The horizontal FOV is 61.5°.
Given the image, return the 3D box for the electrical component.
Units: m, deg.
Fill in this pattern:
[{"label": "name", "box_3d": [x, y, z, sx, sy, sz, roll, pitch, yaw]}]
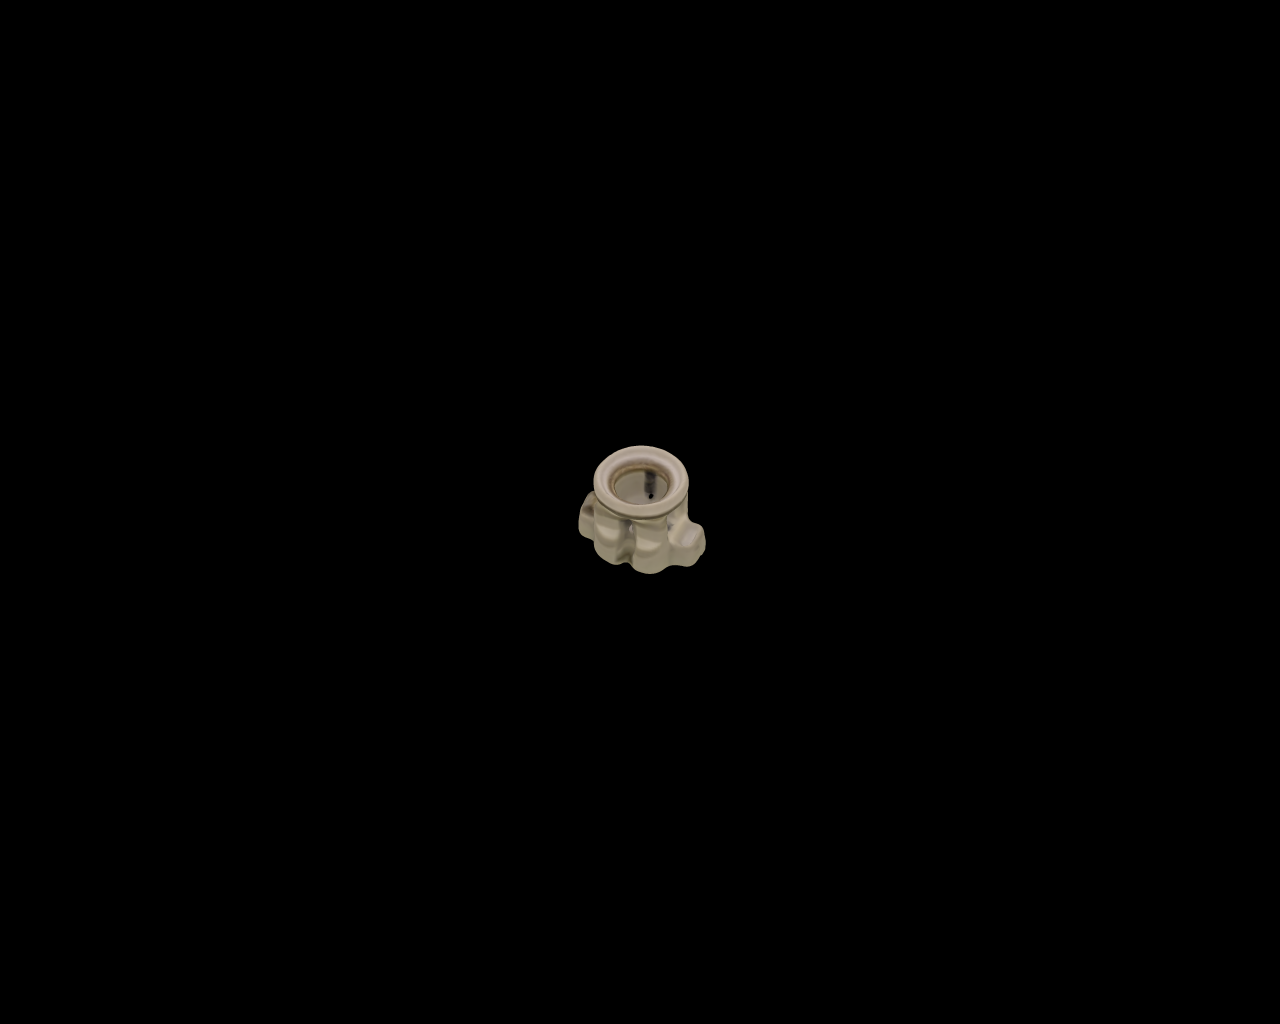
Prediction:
[{"label": "electrical component", "box_3d": [0.001, -0.003, 0.650, 0.078, 0.056, 0.058, 17, 48, 16]}]
